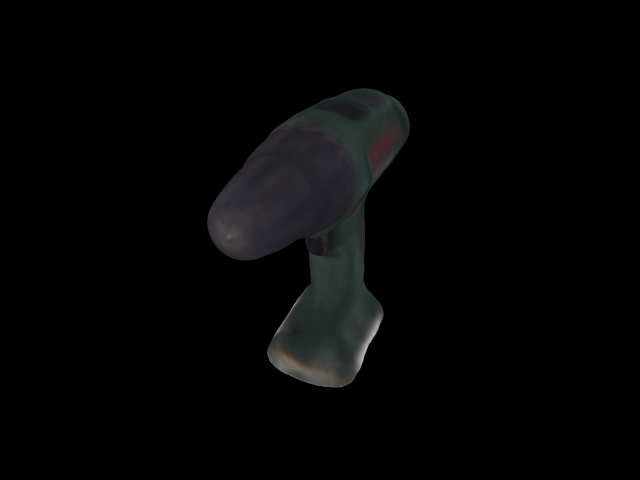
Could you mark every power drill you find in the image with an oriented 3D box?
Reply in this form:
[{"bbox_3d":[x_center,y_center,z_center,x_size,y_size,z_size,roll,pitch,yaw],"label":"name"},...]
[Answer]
[{"bbox_3d":[0.004,0.001,0.400,0.075,0.208,0.230,14,42,17],"label":"power drill"}]
